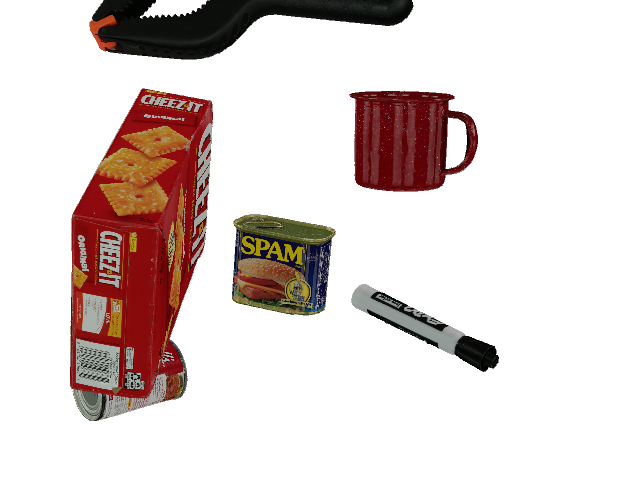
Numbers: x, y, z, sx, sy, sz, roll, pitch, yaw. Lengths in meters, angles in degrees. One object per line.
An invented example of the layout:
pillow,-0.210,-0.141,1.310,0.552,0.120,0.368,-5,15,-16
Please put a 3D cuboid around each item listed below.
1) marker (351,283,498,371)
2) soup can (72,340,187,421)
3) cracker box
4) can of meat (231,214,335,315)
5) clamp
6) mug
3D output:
marker,0.072,0.061,0.744,0.121,0.020,0.020,25,16,37
soup can,-0.201,0.145,1.119,0.102,0.068,0.069,-11,7,-40
cracker box,-0.140,-0.003,0.865,0.072,0.164,0.213,9,33,1
can of meat,-0.040,0.025,1.089,0.102,0.084,0.057,11,17,20
clamp,-0.052,-0.174,0.724,0.210,0.165,0.036,-32,-18,-6
mug,0.083,-0.088,0.945,0.117,0.081,0.093,6,13,23
